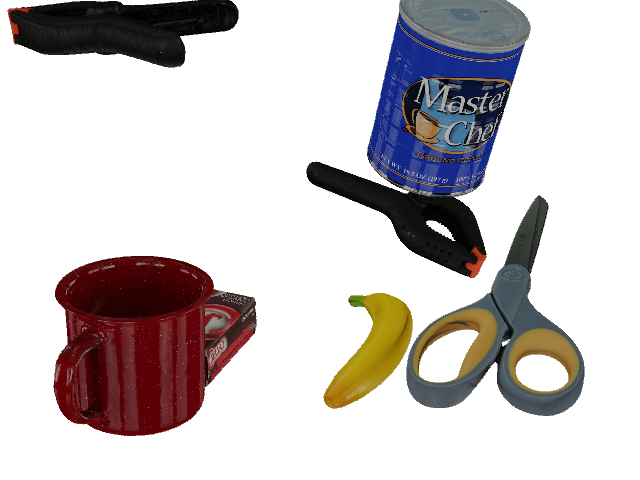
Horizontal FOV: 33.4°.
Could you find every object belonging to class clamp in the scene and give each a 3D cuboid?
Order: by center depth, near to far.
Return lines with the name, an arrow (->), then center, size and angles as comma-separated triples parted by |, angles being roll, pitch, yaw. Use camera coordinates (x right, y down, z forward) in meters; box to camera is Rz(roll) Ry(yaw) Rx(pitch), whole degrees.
clamp -> -0.148, -0.162, 0.801 | 0.172, 0.039, 0.120 | 11, 23, 22
clamp -> 0.094, -0.037, 1.153 | 0.164, 0.036, 0.210 | -16, 53, -30

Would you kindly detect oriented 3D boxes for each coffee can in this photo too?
coffee can -> 0.100, -0.121, 0.862 | 0.102, 0.140, 0.103 | 7, 38, -6

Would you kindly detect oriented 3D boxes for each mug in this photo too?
mug -> -0.116, 0.068, 0.637 | 0.093, 0.081, 0.117 | 11, 24, 22

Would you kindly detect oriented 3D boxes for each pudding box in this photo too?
pudding box -> -0.119, 0.069, 0.847 | 0.114, 0.039, 0.090 | 9, 25, 20

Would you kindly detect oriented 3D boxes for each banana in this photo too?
banana -> 0.050, 0.095, 0.985 | 0.070, 0.037, 0.197 | -24, 16, 18

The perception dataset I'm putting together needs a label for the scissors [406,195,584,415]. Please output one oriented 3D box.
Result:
scissors -> 0.119, 0.033, 0.581 | 0.096, 0.016, 0.201 | 19, 39, 30
